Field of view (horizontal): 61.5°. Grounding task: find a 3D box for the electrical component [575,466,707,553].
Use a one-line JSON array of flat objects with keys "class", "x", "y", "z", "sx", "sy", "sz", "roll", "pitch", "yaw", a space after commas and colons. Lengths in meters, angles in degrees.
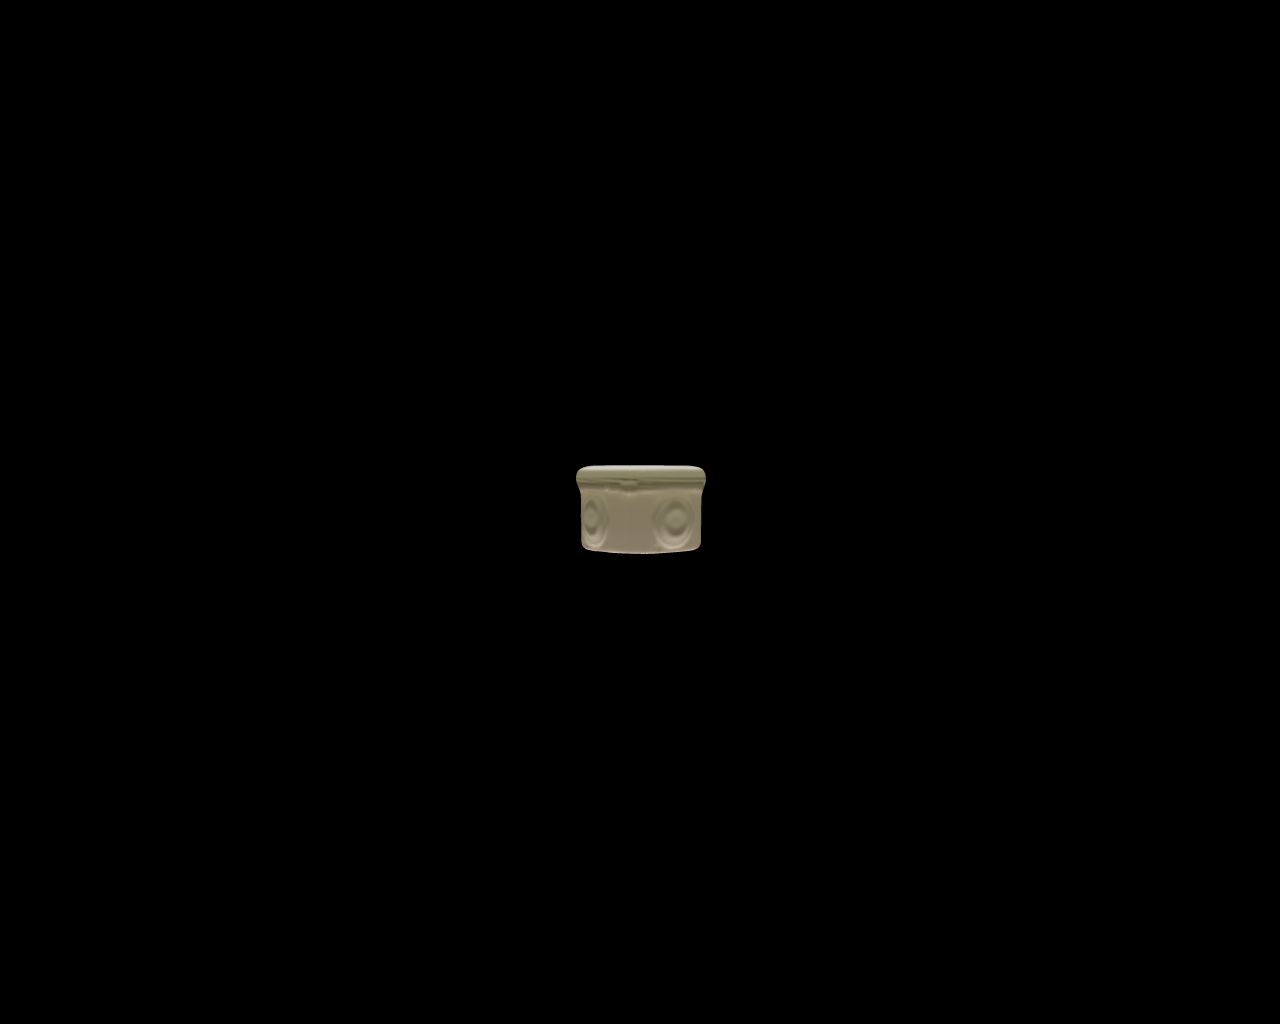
[{"class": "electrical component", "x": 0.001, "y": -0.003, "z": 0.650, "sx": 0.080, "sy": 0.051, "sz": 0.080, "roll": 0, "pitch": 2, "yaw": 0}]
